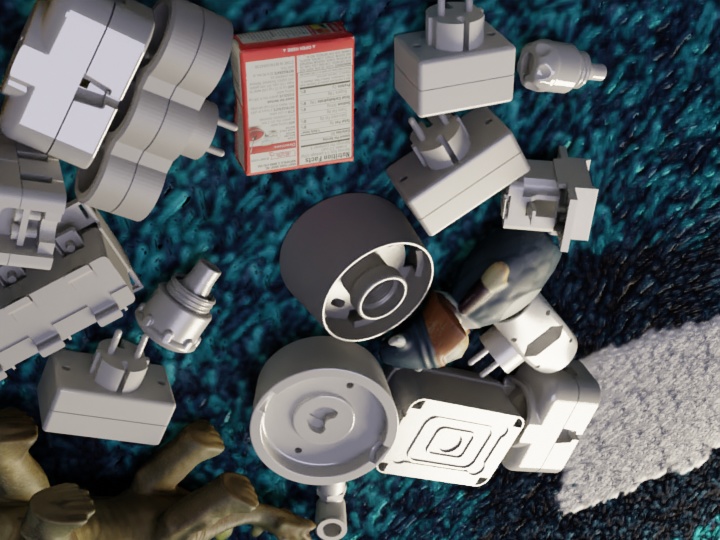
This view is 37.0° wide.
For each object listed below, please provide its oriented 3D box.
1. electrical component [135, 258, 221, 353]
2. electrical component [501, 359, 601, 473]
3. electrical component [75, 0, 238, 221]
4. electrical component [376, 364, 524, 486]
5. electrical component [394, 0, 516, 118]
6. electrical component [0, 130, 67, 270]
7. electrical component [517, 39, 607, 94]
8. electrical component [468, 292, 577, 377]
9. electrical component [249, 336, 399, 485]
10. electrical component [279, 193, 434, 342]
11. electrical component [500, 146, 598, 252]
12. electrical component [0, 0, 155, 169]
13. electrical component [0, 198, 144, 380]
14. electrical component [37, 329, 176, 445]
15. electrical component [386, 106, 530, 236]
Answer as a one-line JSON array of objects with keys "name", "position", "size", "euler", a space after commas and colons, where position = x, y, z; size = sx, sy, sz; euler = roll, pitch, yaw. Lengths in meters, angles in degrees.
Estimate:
[{"name": "electrical component", "position": [-0.118, 0.021, 0.726], "size": [0.048, 0.048, 0.062], "euler": [30, 102, -35]}, {"name": "electrical component", "position": [0.149, 0.120, 0.897], "size": [0.059, 0.053, 0.095], "euler": [8, 119, -27]}, {"name": "electrical component", "position": [-0.110, -0.089, 0.647], "size": [0.074, 0.052, 0.138], "euler": [18, 114, -32]}, {"name": "electrical component", "position": [0.062, 0.120, 0.860], "size": [0.113, 0.057, 0.078], "euler": [14, 116, -30]}, {"name": "electrical component", "position": [0.060, -0.145, 0.681], "size": [0.066, 0.047, 0.076], "euler": [-12, 127, -14]}, {"name": "electrical component", "position": [-0.205, -0.045, 0.614], "size": [0.056, 0.089, 0.050], "euler": [7, 120, -26]}, {"name": "electrical component", "position": [0.139, -0.136, 0.728], "size": [0.061, 0.035, 0.035], "euler": [1, 122, -25]}, {"name": "electrical component", "position": [0.121, 0.055, 0.847], "size": [0.079, 0.043, 0.077], "euler": [-39, 128, 7]}, {"name": "electrical component", "position": [-0.028, 0.099, 0.801], "size": [0.108, 0.060, 0.108], "euler": [-2, 121, -4]}, {"name": "electrical component", "position": [0.000, 0.000, 0.762], "size": [0.099, 0.064, 0.099], "euler": [-21, 139, -20]}, {"name": "electrical component", "position": [0.131, -0.053, 0.762], "size": [0.064, 0.081, 0.042], "euler": [6, 123, 1]}, {"name": "electrical component", "position": [-0.162, -0.113, 0.602], "size": [0.059, 0.053, 0.095], "euler": [23, 111, -23]}, {"name": "electrical component", "position": [-0.206, 0.018, 0.674], "size": [0.121, 0.063, 0.078], "euler": [-28, 129, -2]}, {"name": "electrical component", "position": [-0.168, 0.073, 0.738], "size": [0.083, 0.047, 0.075], "euler": [13, 117, -29]}, {"name": "electrical component", "position": [0.058, -0.080, 0.725], "size": [0.083, 0.047, 0.075], "euler": [-34, 129, 3]}]
